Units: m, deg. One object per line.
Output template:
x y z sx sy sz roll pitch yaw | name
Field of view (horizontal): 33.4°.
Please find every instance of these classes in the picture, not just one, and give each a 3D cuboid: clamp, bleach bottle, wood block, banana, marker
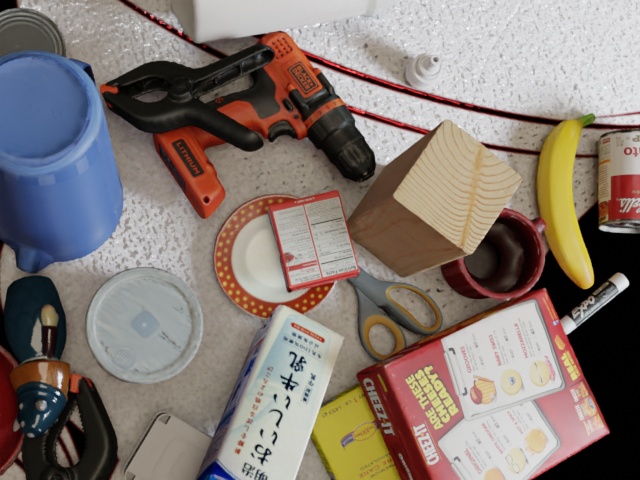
-0.126 -0.130 1.025 0.171 0.039 0.120 -8 54 5 | clamp
-0.022 -0.260 1.104 0.250 0.068 0.103 -11 40 -19 | bleach bottle
0.101 -0.033 1.030 0.090 0.206 0.090 37 77 -5 | wood block
-0.250 0.232 1.001 0.165 0.036 0.210 -4 73 11 | clamp
0.267 -0.048 1.151 0.069 0.037 0.198 5 81 -9 | banana
0.282 0.077 1.147 0.121 0.020 0.020 -37 90 -13 | marker

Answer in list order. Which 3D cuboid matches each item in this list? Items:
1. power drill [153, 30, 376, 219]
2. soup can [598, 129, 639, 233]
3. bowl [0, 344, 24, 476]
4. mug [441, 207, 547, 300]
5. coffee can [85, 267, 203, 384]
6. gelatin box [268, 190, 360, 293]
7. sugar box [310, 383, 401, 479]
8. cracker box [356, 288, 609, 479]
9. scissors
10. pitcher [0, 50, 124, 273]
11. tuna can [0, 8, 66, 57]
-0.059 -0.100 1.076 0.187 0.057 0.184 -33 77 -15 | power drill
0.335 -0.063 1.151 0.068 0.068 0.102 4 81 -11 | soup can
-0.352 0.161 0.993 0.162 0.055 0.162 2 82 -11 | bowl
0.183 0.012 1.104 0.117 0.081 0.093 -36 90 -13 | mug
-0.166 0.083 0.996 0.102 0.140 0.103 1 82 -11 | coffee can
-0.007 0.001 1.064 0.073 0.030 0.089 -13 82 -7 | gelatin box
0.060 0.234 1.068 0.093 0.048 0.176 -27 87 -14 | sugar box
0.163 0.163 1.062 0.213 0.072 0.164 -22 86 -28 | cracker box
0.030 0.054 1.102 0.202 0.016 0.096 29 83 0 | scissors
-0.242 -0.081 0.952 0.145 0.243 0.149 -26 80 -15 | pitcher
-0.296 -0.185 1.062 0.086 0.034 0.086 1 82 -11 | tuna can
